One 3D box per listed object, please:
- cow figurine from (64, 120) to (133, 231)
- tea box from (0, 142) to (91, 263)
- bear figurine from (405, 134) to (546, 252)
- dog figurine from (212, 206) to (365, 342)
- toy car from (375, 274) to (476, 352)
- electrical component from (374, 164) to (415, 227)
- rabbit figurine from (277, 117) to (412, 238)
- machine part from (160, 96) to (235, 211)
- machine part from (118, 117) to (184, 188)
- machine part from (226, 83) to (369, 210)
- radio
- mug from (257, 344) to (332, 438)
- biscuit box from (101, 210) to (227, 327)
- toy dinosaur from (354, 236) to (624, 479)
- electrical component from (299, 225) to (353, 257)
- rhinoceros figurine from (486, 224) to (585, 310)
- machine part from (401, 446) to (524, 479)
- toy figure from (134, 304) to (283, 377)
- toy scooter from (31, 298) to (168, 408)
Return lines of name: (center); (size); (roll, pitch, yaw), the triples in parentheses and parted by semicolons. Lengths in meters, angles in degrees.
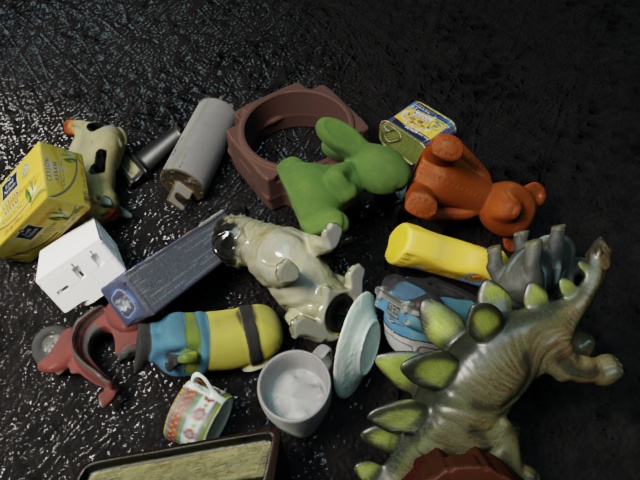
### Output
cow figurine: (-0.354, -0.096, 0.847); (0.127, 0.085, 0.195); (0, 68, 16)
tea box: (-0.409, -0.049, 0.770); (0.169, 0.068, 0.098); (-35, 62, 27)
bear figurine: (0.221, -0.058, 0.747); (0.196, 0.132, 0.120); (26, 100, 2)
dog figurine: (-0.048, 0.046, 0.691); (0.121, 0.172, 0.191); (-28, 24, -33)
toy car: (0.136, 0.105, 0.670); (0.161, 0.102, 0.109); (7, 14, -40)
electrical component: (0.151, -0.079, 0.839); (0.119, 0.047, 0.075); (-25, 58, -15)
rabbit figurine: (0.037, -0.085, 0.751); (0.170, 0.121, 0.159); (-23, 76, -3)
machine part: (-0.197, -0.152, 0.887); (0.079, 0.079, 0.243); (11, 57, 10)
machine part: (-0.284, -0.149, 0.909); (0.139, 0.039, 0.084); (-45, 55, -11)
machine part: (-0.035, -0.156, 0.879); (0.201, 0.087, 0.201); (-29, 58, -18)
radio: (-0.147, 0.275, 0.543); (0.230, 0.073, 0.131); (-12, 16, 3)
mug: (-0.022, 0.178, 0.631); (0.081, 0.107, 0.109); (22, 55, 17)
biscuit box: (-0.186, 0.033, 0.711); (0.062, 0.059, 0.203); (57, 37, -7)
toy dinosaur: (0.153, 0.176, 0.580); (0.198, 0.105, 0.471); (37, 90, -9)
electrical component: (-0.002, -0.002, 0.808); (0.094, 0.021, 0.063); (-18, 57, -10)
rhinoceros figurine: (0.289, 0.039, 0.687); (0.190, 0.073, 0.112); (-9, 85, -44)
machine part: (0.139, 0.290, 0.521); (0.179, 0.056, 0.179); (0, 97, 1)
toy figure: (-0.134, 0.124, 0.665); (0.180, 0.089, 0.082); (3, 55, -22)
toy scooter: (-0.266, 0.133, 0.694); (0.184, 0.075, 0.135); (-35, 62, -17)
